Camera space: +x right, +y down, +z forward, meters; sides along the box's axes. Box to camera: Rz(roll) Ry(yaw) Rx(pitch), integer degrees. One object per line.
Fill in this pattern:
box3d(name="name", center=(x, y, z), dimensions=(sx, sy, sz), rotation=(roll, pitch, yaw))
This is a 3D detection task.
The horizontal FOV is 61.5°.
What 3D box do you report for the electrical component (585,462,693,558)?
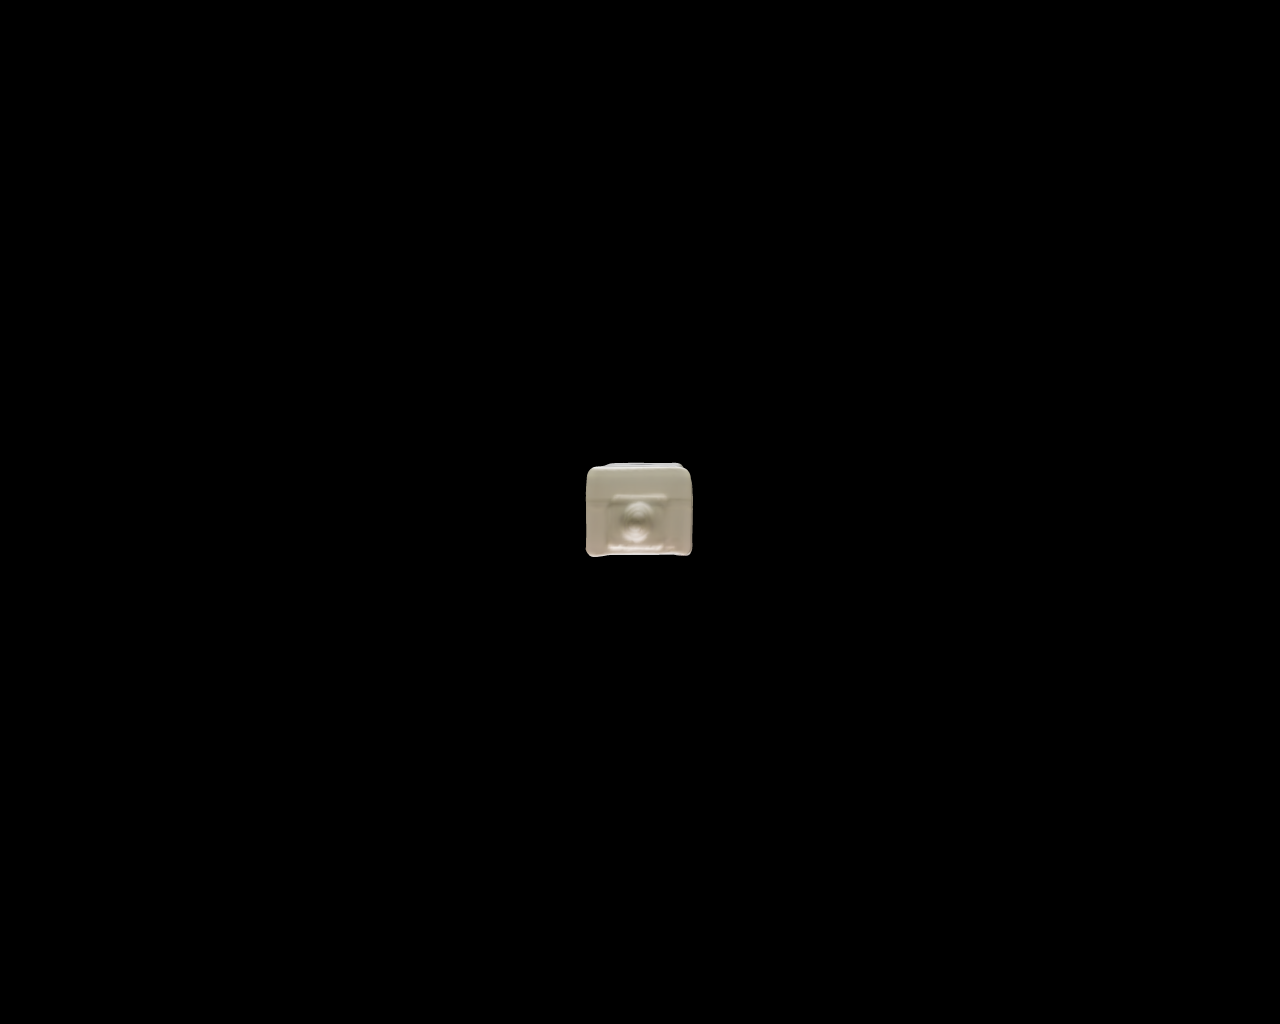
box3d(name="electrical component", center=(0.001, -0.003, 0.650), dimensions=(0.062, 0.061, 0.096), rotation=(0, -2, 4))
